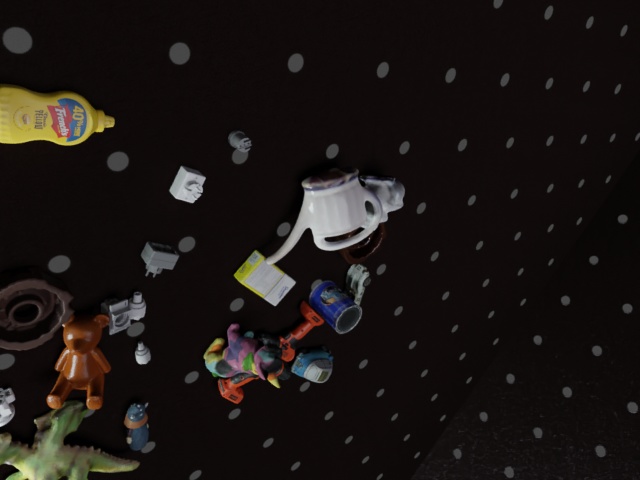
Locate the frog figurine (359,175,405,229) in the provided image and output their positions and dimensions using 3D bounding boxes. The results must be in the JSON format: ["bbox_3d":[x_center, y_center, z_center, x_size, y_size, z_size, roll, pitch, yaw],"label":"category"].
[{"bbox_3d":[0.174,-0.107,1.485,0.137,0.158,0.123,6,11,21],"label":"frog figurine"}]

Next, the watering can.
[{"bbox_3d":[0.004,-0.069,1.362,0.349,0.221,0.105,-18,20,-15],"label":"watering can"}]

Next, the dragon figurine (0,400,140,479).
[{"bbox_3d":[-0.609,0.505,1.255,0.123,0.241,0.410,26,14,39],"label":"dragon figurine"}]
